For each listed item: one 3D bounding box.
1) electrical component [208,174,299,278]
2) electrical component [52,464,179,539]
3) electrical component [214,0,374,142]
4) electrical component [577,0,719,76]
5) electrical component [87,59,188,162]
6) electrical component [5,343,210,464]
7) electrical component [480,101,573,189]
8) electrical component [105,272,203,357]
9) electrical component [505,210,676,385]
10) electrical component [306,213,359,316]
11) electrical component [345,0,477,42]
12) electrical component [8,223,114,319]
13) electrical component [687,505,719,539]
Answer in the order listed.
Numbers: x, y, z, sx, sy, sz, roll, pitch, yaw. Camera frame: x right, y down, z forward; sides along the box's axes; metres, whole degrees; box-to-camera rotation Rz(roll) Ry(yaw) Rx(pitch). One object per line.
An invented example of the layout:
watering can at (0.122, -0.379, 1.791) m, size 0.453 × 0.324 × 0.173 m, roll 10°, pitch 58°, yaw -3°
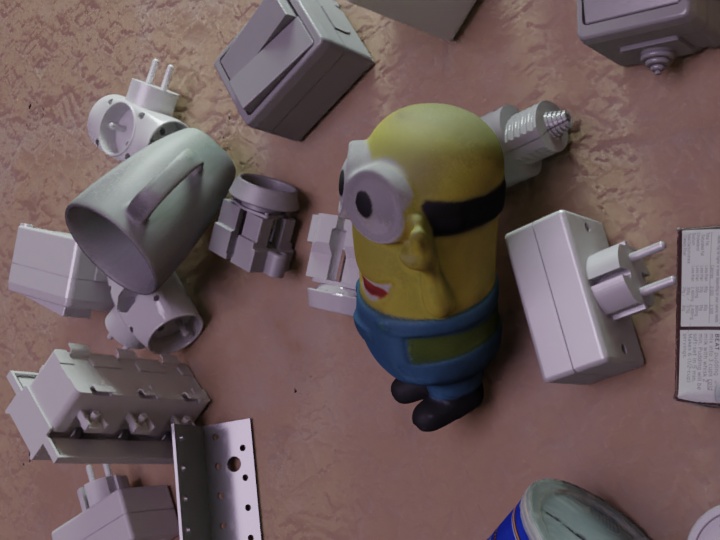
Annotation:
electrical component at (-0.068, -0.032, 0.722) m, size 0.066 × 0.048 × 0.055 m, roll 27°, pitch 108°, yaw 38°
electrical component at (-0.182, 0.173, 0.781) m, size 0.083 × 0.047 × 0.075 m, roll -35°, pitch 65°, yaw 30°
electrical component at (-0.052, -0.133, 0.712) m, size 0.096 × 0.061 × 0.061 m, roll -43°, pitch 60°, yaw 26°
electrical component at (0.149, -0.150, 0.555) m, size 0.062 × 0.061 × 0.096 m, roll -6°, pitch 80°, yaw 38°
electrical component at (-0.160, -0.118, 0.807) m, size 0.077 × 0.044 × 0.079 m, roll 26°, pitch 100°, yaw 38°
electrical component at (-0.167, 0.092, 0.733) m, size 0.063 × 0.121 × 0.078 m, roll -53°, pitch 56°, yaw 17°
electrical component at (0.083, -0.070, 0.608) m, size 0.081 × 0.043 × 0.043 m, roll -23°, pitch 70°, yaw 34°
electrical component at (-0.160, 0.031, 0.787) m, size 0.079 × 0.043 × 0.077 m, roll -49°, pitch 57°, yaw 23°
electrical component at (0.127, 0.009, 0.559) m, size 0.076 × 0.047 × 0.083 m, roll -25°, pitch 69°, yaw 34°
electrical component at (0.000, 0.000, 0.656) m, size 0.078 × 0.058 × 0.057 m, roll 10°, pitch 88°, yaw 39°
electrical component at (0.018, -0.188, 0.632) m, size 0.078 × 0.113 × 0.057 m, roll 47°, pitch 115°, yaw 33°
electrical component at (-0.225, 0.001, 0.831) m, size 0.096 × 0.062 × 0.061 m, roll 11°, pitch 91°, yaw 39°
electrical component at (0.185, 0.133, 0.495) m, size 0.055 × 0.047 × 0.055 m, roll -6°, pitch 80°, yaw 38°
